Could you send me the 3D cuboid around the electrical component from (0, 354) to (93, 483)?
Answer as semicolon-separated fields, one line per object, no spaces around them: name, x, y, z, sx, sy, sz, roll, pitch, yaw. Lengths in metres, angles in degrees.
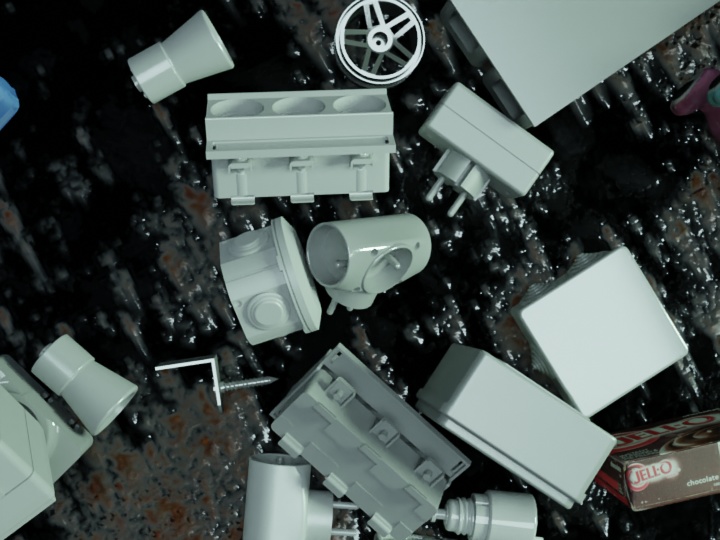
electrical component;-0.232;0.106;0.725;0.050;0.056;0.089;-45;94;-2

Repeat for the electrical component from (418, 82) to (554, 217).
electrical component;0.076;-0.073;0.749;0.083;0.047;0.075;35;88;-4

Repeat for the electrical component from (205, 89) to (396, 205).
electrical component;-0.041;-0.084;0.728;0.121;0.078;0.063;-2;121;-4

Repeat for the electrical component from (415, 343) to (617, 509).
electrical component;0.101;0.101;0.723;0.109;0.109;0.056;34;86;-4

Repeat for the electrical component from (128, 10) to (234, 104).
electrical component;-0.125;-0.143;0.737;0.065;0.044;0.044;-29;93;2

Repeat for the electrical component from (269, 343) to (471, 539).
electrical component;0.003;0.121;0.732;0.121;0.063;0.078;42;117;-4

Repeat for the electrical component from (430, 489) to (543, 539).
electrical component;0.089;0.175;0.757;0.078;0.040;0.040;6;90;-4

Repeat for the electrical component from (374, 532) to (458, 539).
electrical component;0.054;0.222;0.748;0.095;0.054;0.059;8;90;-4

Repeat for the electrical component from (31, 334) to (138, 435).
electrical component;-0.191;0.076;0.736;0.065;0.044;0.044;41;88;1

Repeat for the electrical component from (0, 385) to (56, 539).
electrical component;-0.229;0.117;0.656;0.062;0.096;0.061;-37;121;-3

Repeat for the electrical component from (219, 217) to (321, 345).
electrical component;-0.060;0.008;0.725;0.051;0.080;0.080;-18;92;2

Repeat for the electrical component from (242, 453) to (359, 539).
electrical component;-0.040;0.170;0.746;0.079;0.043;0.077;5;91;-4

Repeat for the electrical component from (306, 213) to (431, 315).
electrical component;0.000;0.000;0.737;0.044;0.077;0.079;48;128;31

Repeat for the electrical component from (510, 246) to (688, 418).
electrical component;0.165;0.042;0.756;0.100;0.048;0.099;-32;93;-3

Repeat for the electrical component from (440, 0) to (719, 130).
electrical component;0.161;-0.191;0.746;0.186;0.060;0.105;-34;93;-3
